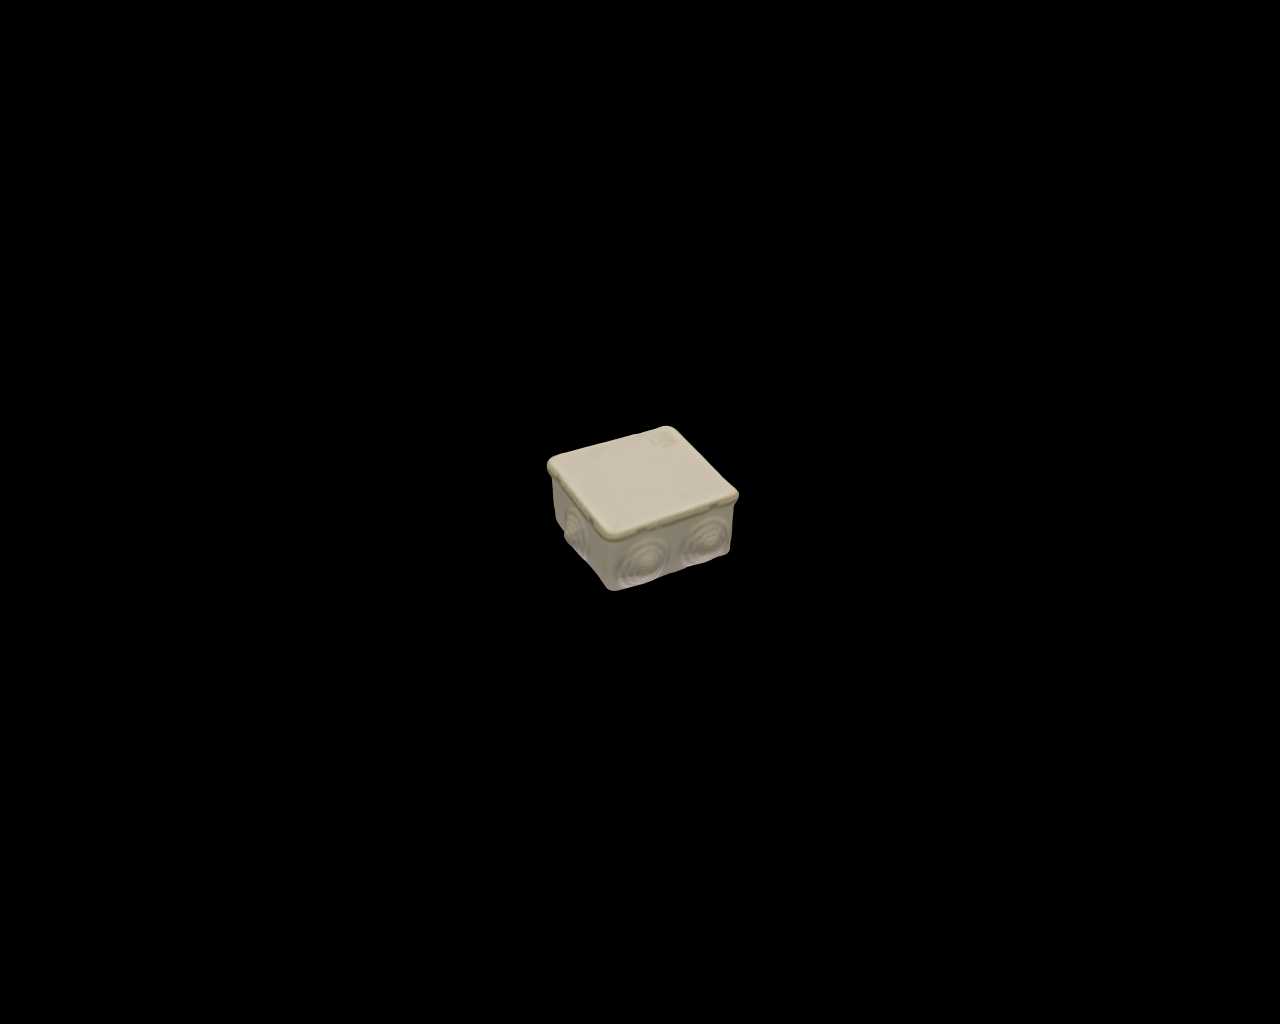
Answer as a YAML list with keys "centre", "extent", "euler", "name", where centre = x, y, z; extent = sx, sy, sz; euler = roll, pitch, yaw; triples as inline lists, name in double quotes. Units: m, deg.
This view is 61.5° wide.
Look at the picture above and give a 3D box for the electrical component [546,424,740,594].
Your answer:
- centre: [0.001, -0.003, 0.650]
  extent: [0.100, 0.048, 0.100]
  euler: [-17, 40, -22]
  name: "electrical component"
